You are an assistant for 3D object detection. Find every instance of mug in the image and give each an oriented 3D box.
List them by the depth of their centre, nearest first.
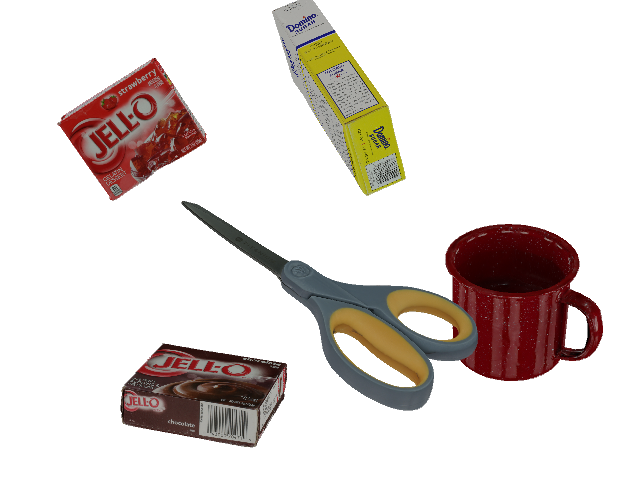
[{"bbox_3d":[0.146,0.050,0.762,0.117,0.081,0.093,19,39,32],"label":"mug"}]

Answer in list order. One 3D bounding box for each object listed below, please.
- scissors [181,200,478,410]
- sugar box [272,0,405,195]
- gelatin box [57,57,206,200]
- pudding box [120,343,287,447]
[{"bbox_3d":[0.008,0.022,0.600,0.096,0.016,0.202,-13,40,-30],"label":"scissors"},{"bbox_3d":[0.015,-0.130,0.942,0.048,0.176,0.093,-23,-40,-4],"label":"sugar box"},{"bbox_3d":[-0.143,-0.085,0.816,0.089,0.073,0.030,-31,18,4],"label":"gelatin box"},{"bbox_3d":[-0.092,0.122,0.859,0.113,0.039,0.090,10,20,10],"label":"pudding box"}]
